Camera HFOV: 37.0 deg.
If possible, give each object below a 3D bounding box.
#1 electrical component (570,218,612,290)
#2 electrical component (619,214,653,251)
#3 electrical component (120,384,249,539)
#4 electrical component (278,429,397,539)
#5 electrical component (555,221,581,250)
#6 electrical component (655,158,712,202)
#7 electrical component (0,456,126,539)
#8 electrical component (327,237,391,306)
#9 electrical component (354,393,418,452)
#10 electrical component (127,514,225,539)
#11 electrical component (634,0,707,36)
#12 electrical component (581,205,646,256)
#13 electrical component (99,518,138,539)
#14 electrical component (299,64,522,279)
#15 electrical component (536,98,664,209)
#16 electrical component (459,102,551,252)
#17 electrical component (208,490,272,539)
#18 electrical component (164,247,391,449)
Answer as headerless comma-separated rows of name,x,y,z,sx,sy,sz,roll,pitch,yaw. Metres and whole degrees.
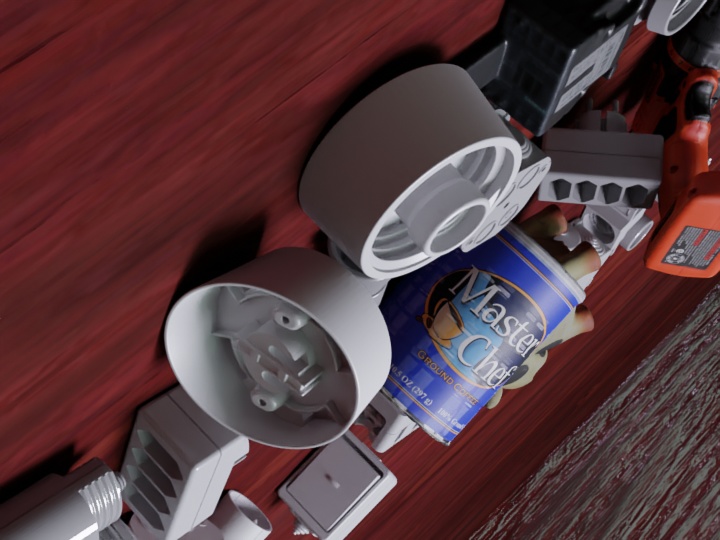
electrical component,0.187,0.007,1.033,0.100,0.048,0.099,-27,153,-47
electrical component,0.272,-0.049,1.111,0.040,0.046,0.040,-41,161,-18
electrical component,-0.089,0.100,0.608,0.076,0.047,0.083,-30,156,-41
electrical component,-0.024,0.188,0.915,0.096,0.062,0.061,-45,162,-7
electrical component,0.165,-0.012,0.957,0.040,0.040,0.078,-31,156,-40
electrical component,0.273,-0.098,0.985,0.061,0.062,0.096,-53,161,17
electrical component,-0.149,0.123,0.527,0.081,0.043,0.043,-31,156,-41
electrical component,0.000,0.000,0.612,0.044,0.044,0.065,-39,165,-23
electrical component,0.037,0.099,0.882,0.089,0.050,0.055,-26,153,-48
electrical component,-0.121,0.190,0.675,0.051,0.080,0.080,-59,159,18
electrical component,0.167,-0.170,0.606,0.058,0.057,0.078,-37,159,-29
electrical component,0.250,-0.056,1.055,0.064,0.042,0.081,-40,161,-26
electrical component,-0.145,0.168,0.575,0.051,0.080,0.080,-27,154,-35
electrical component,0.031,-0.041,0.535,0.108,0.060,0.108,-32,157,-15
electrical component,0.173,-0.090,0.774,0.047,0.083,0.075,75,22,-69
electrical component,0.068,-0.054,0.629,0.080,0.051,0.080,-41,163,-15
electrical component,-0.108,0.207,0.795,0.081,0.043,0.043,-48,162,1
electrical component,-0.037,0.039,0.525,0.064,0.099,0.099,-37,160,-45
